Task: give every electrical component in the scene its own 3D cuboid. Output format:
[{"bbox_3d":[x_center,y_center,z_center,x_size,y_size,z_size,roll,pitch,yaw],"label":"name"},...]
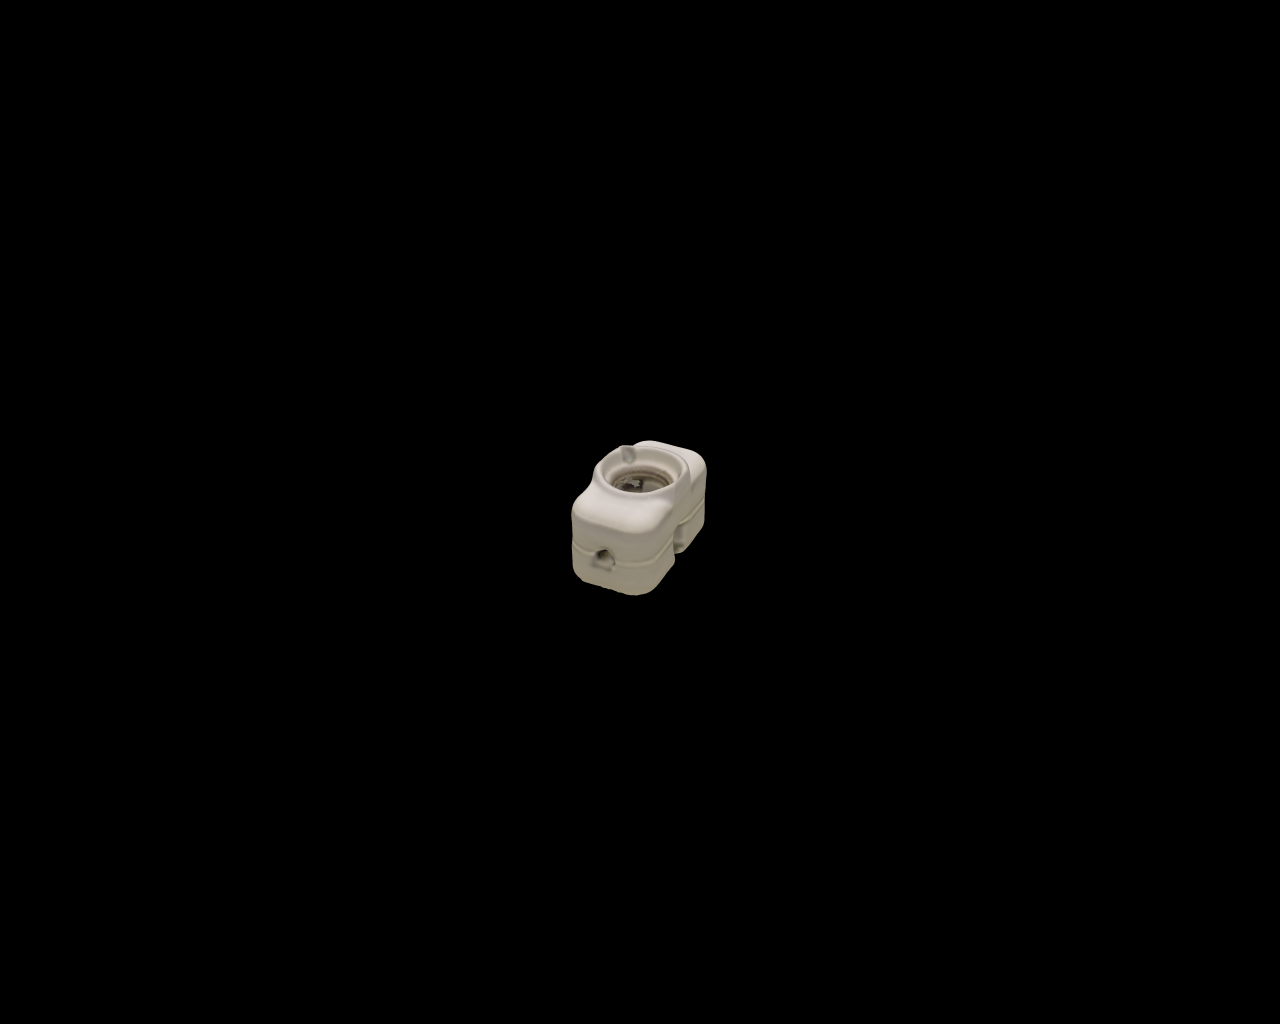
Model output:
[{"bbox_3d":[0.001,-0.003,0.650,0.054,0.059,0.095,16,37,22],"label":"electrical component"}]
